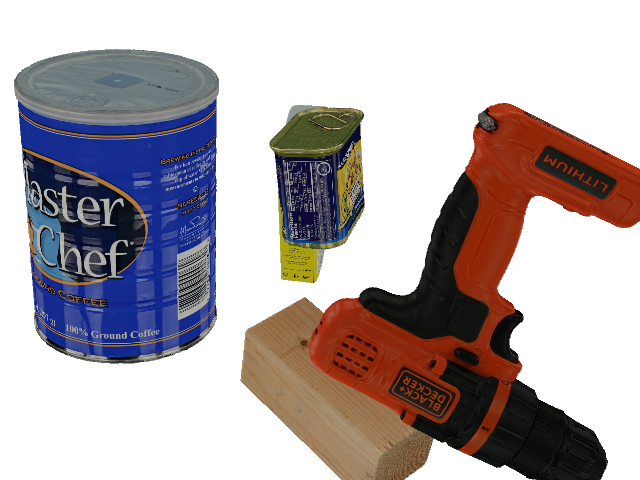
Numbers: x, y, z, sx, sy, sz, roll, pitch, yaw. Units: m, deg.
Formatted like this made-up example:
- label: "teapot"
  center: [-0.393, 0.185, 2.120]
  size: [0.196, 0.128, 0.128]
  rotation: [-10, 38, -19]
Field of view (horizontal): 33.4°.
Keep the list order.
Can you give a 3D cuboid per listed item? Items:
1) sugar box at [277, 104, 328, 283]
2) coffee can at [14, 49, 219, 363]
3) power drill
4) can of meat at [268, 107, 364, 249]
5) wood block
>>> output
- label: "sugar box"
  center: [-0.018, -0.047, 1.121]
  size: [0.048, 0.093, 0.176]
  rotation: [4, -44, 7]
- label: "coffee can"
  center: [-0.106, -0.020, 0.572]
  size: [0.103, 0.140, 0.103]
  rotation: [2, 26, -1]
- label: "power drill"
  center: [0.110, 0.033, 0.591]
  size: [0.184, 0.188, 0.057]
  rotation: [27, 12, -4]
- label: "can of meat"
  center: [0.001, -0.050, 0.848]
  size: [0.057, 0.084, 0.102]
  rotation: [3, 25, 16]
- label: "wood block"
  center: [0.017, 0.166, 1.135]
  size: [0.090, 0.090, 0.206]
  rotation: [-28, 53, -33]
